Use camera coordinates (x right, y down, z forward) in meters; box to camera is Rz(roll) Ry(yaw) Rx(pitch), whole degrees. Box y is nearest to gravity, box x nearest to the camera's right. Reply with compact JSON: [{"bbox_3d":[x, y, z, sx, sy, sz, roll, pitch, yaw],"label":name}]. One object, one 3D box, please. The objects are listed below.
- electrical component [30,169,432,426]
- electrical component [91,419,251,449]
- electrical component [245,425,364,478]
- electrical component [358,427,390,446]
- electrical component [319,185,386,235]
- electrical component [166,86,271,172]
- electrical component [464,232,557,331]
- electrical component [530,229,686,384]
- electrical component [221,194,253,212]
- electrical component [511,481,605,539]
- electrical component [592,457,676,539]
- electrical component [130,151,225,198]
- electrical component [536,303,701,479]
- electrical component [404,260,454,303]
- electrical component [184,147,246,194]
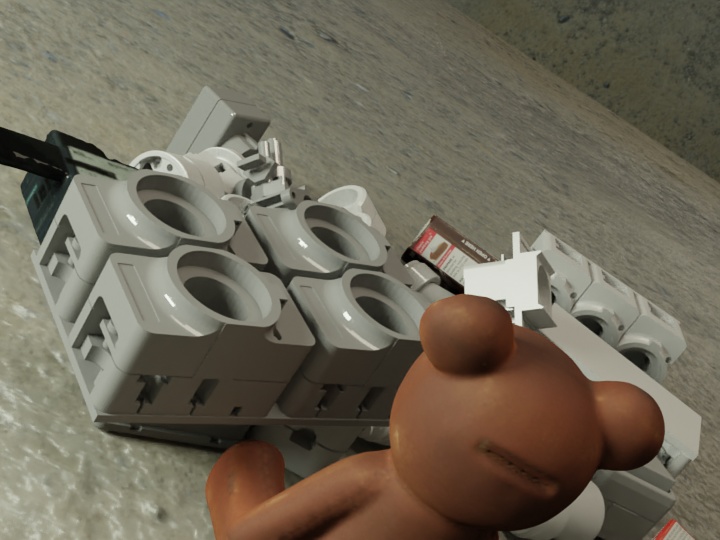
[{"bbox_3d":[-0.048,0.016,0.524,0.186,0.060,0.105,8,36,-41],"label":"electrical component"},{"bbox_3d":[-0.098,0.042,0.561,0.100,0.048,0.099,17,27,-37],"label":"electrical component"},{"bbox_3d":[-0.024,0.065,0.612,0.054,0.059,0.095,31,21,-12],"label":"electrical component"},{"bbox_3d":[0.019,0.088,0.655,0.040,0.040,0.078,42,22,17],"label":"electrical component"},{"bbox_3d":[0.000,0.000,0.803,0.073,0.052,0.138,60,10,-30],"label":"electrical component"},{"bbox_3d":[-0.098,-0.090,0.824,0.076,0.065,0.047,45,23,24],"label":"electrical component"},{"bbox_3d":[0.111,0.018,0.803,0.042,0.064,0.081,45,42,-57],"label":"electrical component"},{"bbox_3d":[0.197,0.049,0.945,0.150,0.089,0.061,34,21,-5],"label":"electrical component"},{"bbox_3d":[-0.083,-0.014,0.697,0.045,0.055,0.045,30,22,-13],"label":"electrical component"},{"bbox_3d":[0.119,0.148,0.674,0.055,0.045,0.045,19,26,-36],"label":"electrical component"},{"bbox_3d":[0.171,0.137,0.756,0.062,0.061,0.096,28,22,-20],"label":"electrical component"},{"bbox_3d":[-0.123,-0.050,0.717,0.055,0.055,0.047,42,18,18],"label":"electrical component"},{"bbox_3d":[0.187,0.104,0.849,0.150,0.061,0.089,39,21,8],"label":"electrical component"},{"bbox_3d":[0.051,0.025,0.833,0.055,0.045,0.045,43,22,21],"label":"electrical component"},{"bbox_3d":[-0.108,-0.061,0.777,0.066,0.048,0.055,37,28,4],"label":"electrical component"}]
